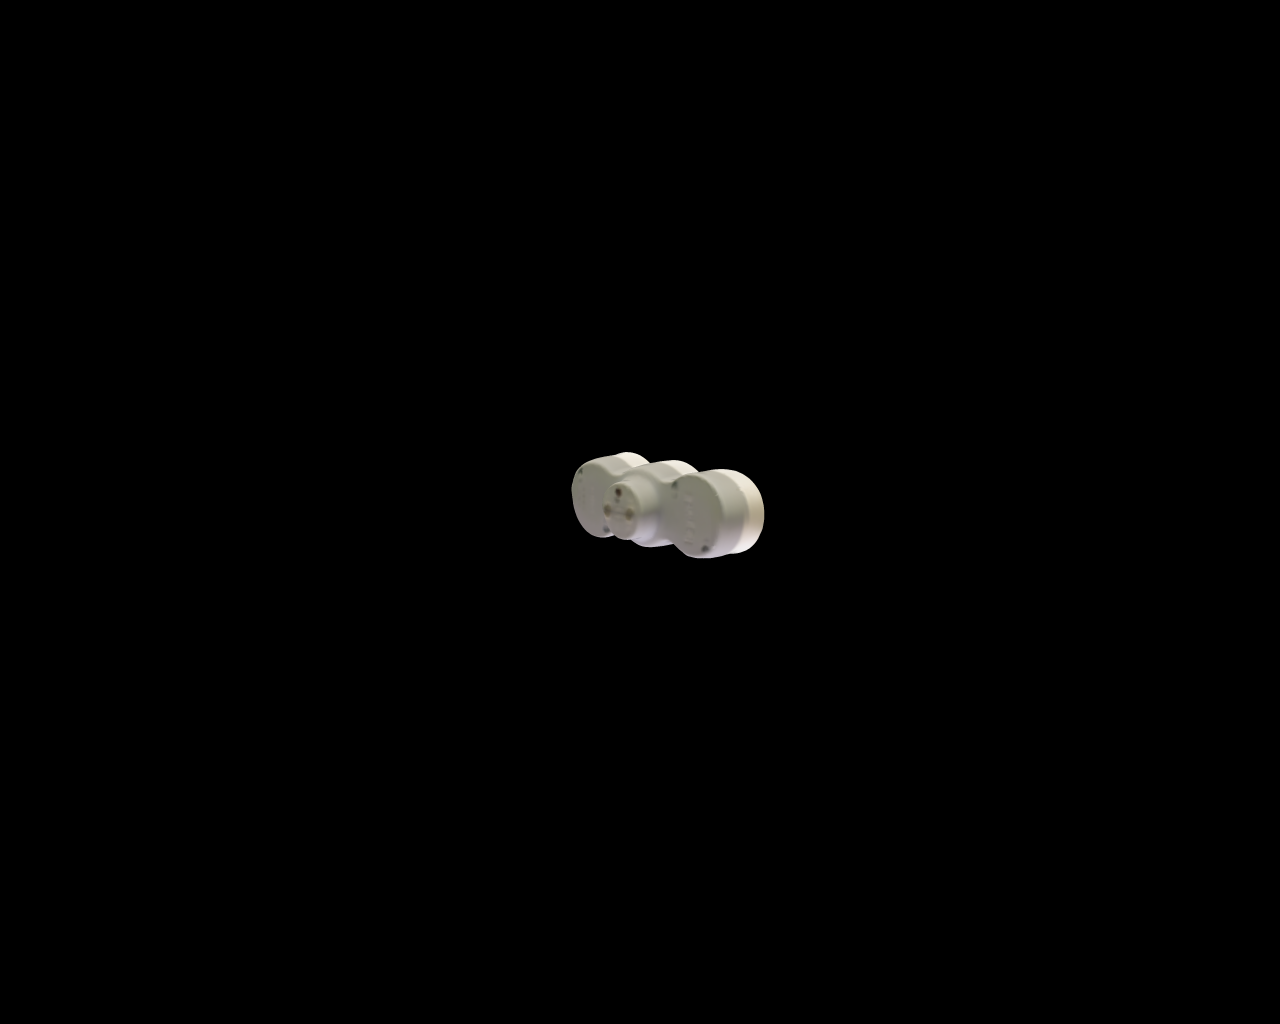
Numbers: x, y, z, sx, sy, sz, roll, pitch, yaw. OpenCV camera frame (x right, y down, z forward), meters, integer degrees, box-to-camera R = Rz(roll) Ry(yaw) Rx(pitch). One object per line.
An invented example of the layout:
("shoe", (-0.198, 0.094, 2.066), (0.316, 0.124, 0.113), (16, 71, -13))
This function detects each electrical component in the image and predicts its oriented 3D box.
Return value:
("electrical component", (0.001, -0.003, 0.650), (0.074, 0.052, 0.138), (-10, 15, -42))
